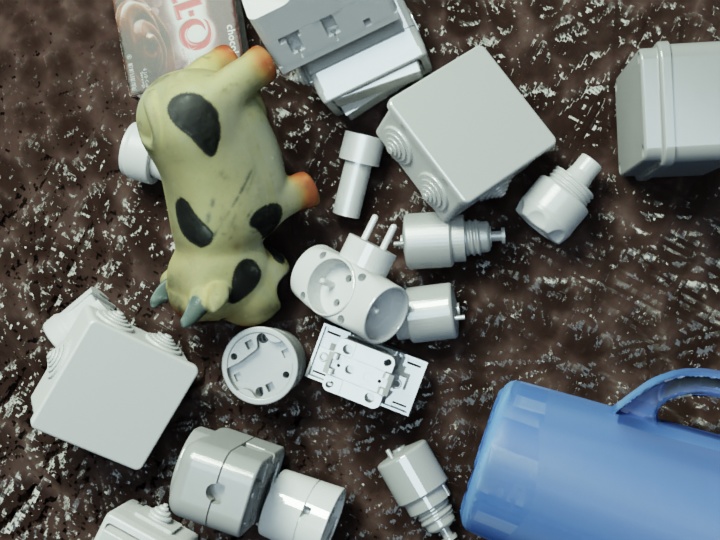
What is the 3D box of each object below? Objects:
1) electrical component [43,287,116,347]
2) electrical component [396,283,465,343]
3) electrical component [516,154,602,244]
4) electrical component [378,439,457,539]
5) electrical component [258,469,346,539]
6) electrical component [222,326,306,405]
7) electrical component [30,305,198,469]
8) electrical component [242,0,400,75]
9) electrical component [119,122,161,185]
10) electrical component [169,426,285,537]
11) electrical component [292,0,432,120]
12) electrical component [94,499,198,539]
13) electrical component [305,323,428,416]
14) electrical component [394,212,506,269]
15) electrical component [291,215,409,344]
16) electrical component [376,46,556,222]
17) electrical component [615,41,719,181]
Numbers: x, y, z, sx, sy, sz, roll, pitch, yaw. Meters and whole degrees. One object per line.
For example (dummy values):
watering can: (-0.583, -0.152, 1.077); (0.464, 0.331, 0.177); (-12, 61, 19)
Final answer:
electrical component: (-0.207, 0.040, 0.805); (0.046, 0.040, 0.040); (-42, 84, 1)
electrical component: (0.037, 0.033, 0.771); (0.078, 0.040, 0.040); (-7, 88, 10)
electrical component: (0.144, -0.053, 0.756); (0.043, 0.043, 0.062); (40, 93, 7)
electrical component: (0.045, 0.158, 0.768); (0.040, 0.040, 0.078); (-30, 86, 6)
electrical component: (-0.042, 0.175, 0.774); (0.047, 0.055, 0.055); (20, 92, 11)
electrical component: (-0.068, 0.068, 0.781); (0.055, 0.047, 0.055); (0, 89, 8)
electrical component: (-0.180, 0.083, 0.779); (0.100, 0.048, 0.099); (29, 94, -26)
electrical component: (-0.043, -0.221, 0.739); (0.089, 0.061, 0.150); (-24, 54, 7)
electrical component: (-0.144, -0.083, 0.795); (0.055, 0.045, 0.045); (15, 91, 8)
electrical component: (-0.096, 0.146, 0.760); (0.059, 0.095, 0.053); (17, 91, 8)
electrical component: (-0.001, -0.148, 0.768); (0.096, 0.062, 0.061); (-25, 86, 7)
electrical component: (-0.165, 0.215, 0.786); (0.062, 0.061, 0.096); (27, 93, 7)
electrical component: (0.003, 0.071, 0.764); (0.081, 0.064, 0.042); (20, 93, 7)
electrical component: (0.064, -0.022, 0.768); (0.078, 0.040, 0.040); (-3, 89, 8)
electrical component: (0.000, 0.000, 0.752); (0.077, 0.044, 0.079); (29, 95, 39)
electrical component: (0.071, -0.093, 0.748); (0.100, 0.048, 0.099); (-34, 83, -23)
electrical component: (0.207, -0.103, 0.713); (0.057, 0.113, 0.078); (-2, 89, 5)
